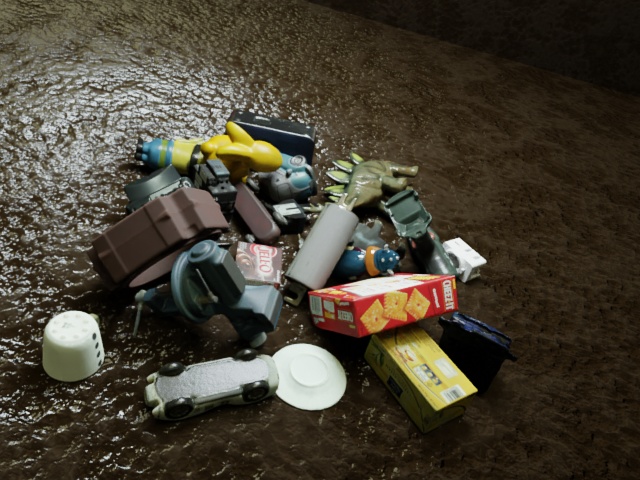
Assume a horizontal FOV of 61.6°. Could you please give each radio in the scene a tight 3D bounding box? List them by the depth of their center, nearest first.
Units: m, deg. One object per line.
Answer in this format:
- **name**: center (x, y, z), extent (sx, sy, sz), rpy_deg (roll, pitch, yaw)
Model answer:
- **radio**: center (-0.126, -0.235, 1.336), extent (0.230, 0.131, 0.073), rpy_deg (10, 39, -6)

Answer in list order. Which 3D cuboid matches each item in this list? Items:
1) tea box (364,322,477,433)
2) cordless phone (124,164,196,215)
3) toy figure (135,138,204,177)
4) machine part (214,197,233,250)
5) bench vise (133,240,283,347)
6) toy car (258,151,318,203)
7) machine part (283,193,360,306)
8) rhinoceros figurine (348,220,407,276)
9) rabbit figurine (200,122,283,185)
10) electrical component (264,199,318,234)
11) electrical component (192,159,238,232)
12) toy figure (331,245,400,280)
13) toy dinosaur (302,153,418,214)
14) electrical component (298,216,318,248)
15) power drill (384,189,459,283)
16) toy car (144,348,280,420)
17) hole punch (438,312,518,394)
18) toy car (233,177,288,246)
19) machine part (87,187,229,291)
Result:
- **tea box**: center (0.164, 0.222, 0.900), extent (0.098, 0.068, 0.170), rpy_deg (-11, 43, -31)
- **cordless phone**: center (-0.296, -0.047, 1.068), extent (0.147, 0.088, 0.184), rpy_deg (-29, 61, -15)
- **toy figure**: center (-0.337, -0.189, 1.252), extent (0.180, 0.082, 0.089), rpy_deg (6, 49, -19)
- **machine part**: center (-0.218, -0.017, 1.047), extent (0.084, 0.138, 0.039), rpy_deg (-8, 0, -22)
- **bench vise**: center (-0.190, 0.098, 0.882), extent (0.241, 0.223, 0.129), rpy_deg (-9, 50, 22)
- **toy car**: center (-0.091, -0.143, 1.260), extent (0.162, 0.109, 0.103), rpy_deg (27, 56, 30)
- **machine part**: center (0.006, 0.017, 1.033), extent (0.079, 0.079, 0.243), rpy_deg (26, 75, 14)
- **rhinoceros figurine**: center (0.094, 0.013, 1.149), extent (0.112, 0.073, 0.190), rpy_deg (-32, 58, -31)
- **rabbit figurine**: center (-0.169, -0.194, 1.198), extent (0.173, 0.162, 0.122), rpy_deg (10, 72, 26)
- **electrical component**: center (-0.062, -0.054, 1.194), extent (0.119, 0.047, 0.075), rpy_deg (-11, 45, -31)
- **electrical component**: center (-0.224, -0.098, 1.126), extent (0.058, 0.134, 0.115), rpy_deg (-11, 45, -33)
- **toy figure**: center (0.089, 0.041, 1.062), extent (0.155, 0.064, 0.058), rpy_deg (-7, 28, 30)
- **toy dinosaur**: center (0.112, -0.129, 1.302), extent (0.199, 0.105, 0.471), rpy_deg (17, 24, 17)
- **electrical component**: center (-0.001, -0.004, 1.113), extent (0.045, 0.102, 0.078), rpy_deg (35, 16, -36)
- **power drill**: center (0.205, -0.015, 1.136), extent (0.086, 0.207, 0.232), rpy_deg (-26, 51, 6)
- **toy car**: center (-0.160, 0.217, 0.810), extent (0.202, 0.056, 0.074), rpy_deg (-6, 48, -24)
- **hole punch**: center (0.268, 0.187, 0.949), extent (0.142, 0.115, 0.092), rpy_deg (28, 31, 16)
- **toy car**: center (-0.142, -0.058, 1.147), extent (0.089, 0.053, 0.202), rpy_deg (-43, 49, 3)
- **machine part**: center (-0.265, 0.001, 0.908), extent (0.087, 0.201, 0.201), rpy_deg (58, 6, 4)
